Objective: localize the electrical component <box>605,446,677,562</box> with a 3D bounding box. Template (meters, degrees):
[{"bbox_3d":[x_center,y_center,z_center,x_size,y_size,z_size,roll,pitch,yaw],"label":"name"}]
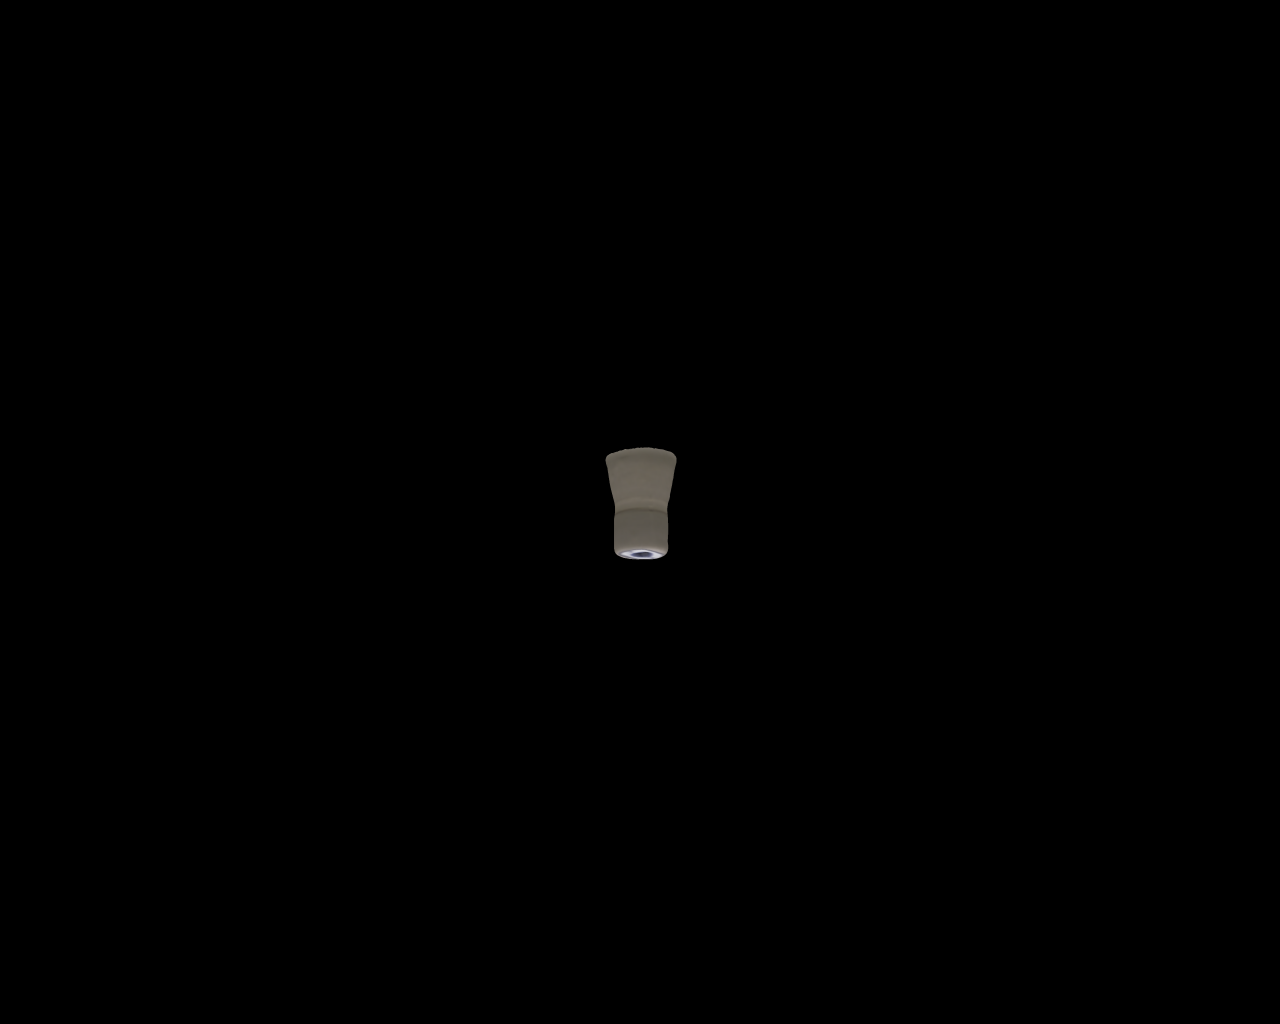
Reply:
[{"bbox_3d":[0.001,-0.003,0.650,0.044,0.065,0.044,0,-15,0],"label":"electrical component"}]
